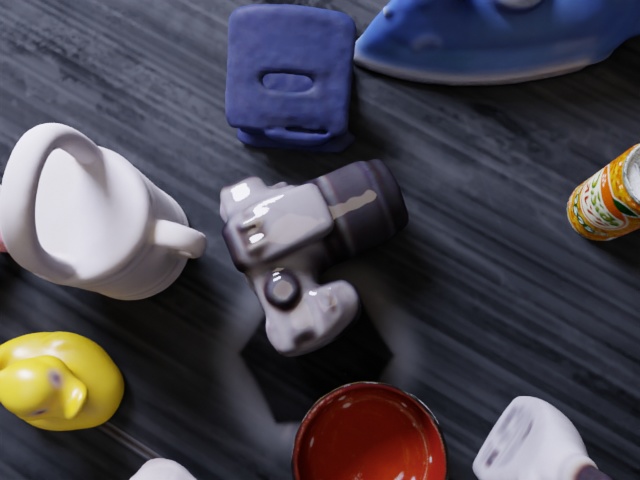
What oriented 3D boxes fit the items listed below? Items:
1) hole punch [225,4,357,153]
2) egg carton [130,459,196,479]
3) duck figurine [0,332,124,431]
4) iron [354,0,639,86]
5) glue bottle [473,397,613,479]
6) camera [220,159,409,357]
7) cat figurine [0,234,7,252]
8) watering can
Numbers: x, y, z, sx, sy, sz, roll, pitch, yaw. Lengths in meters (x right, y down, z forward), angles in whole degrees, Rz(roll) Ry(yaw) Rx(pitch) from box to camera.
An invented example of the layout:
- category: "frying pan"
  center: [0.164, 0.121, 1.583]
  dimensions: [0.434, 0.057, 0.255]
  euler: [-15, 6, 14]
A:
- category: "hole punch"
  center: [-0.022, -0.130, 0.475]
  dimensions: [0.108, 0.091, 0.101]
  euler: [4, 79, 3]
- category: "egg carton"
  center: [-0.095, 0.240, 0.417]
  dimensions: [0.150, 0.069, 0.107]
  euler: [36, 82, 8]
- category: "duck figurine"
  center: [-0.213, 0.109, 0.437]
  dimensions: [0.104, 0.086, 0.077]
  euler: [22, 81, 6]
- category: "iron"
  center: [0.151, -0.204, 0.459]
  dimensions: [0.258, 0.141, 0.118]
  euler: [-13, 79, -1]
- category: "glue bottle"
  center: [0.149, 0.147, 0.376]
  dimensions: [0.037, 0.173, 0.078]
  euler: [36, 82, 8]
- category: "camera"
  center: [0.004, 0.002, 0.444]
  dimensions: [0.137, 0.101, 0.143]
  euler: [-24, 79, -3]
- category: "cat figurine"
  center: [-0.325, -0.011, 0.447]
  dimensions: [0.127, 0.118, 0.067]
  euler: [20, 80, 6]
- category: "watering can"
  center: [-0.172, -0.015, 0.405]
  dimensions: [0.173, 0.194, 0.101]
  euler: [-10, 79, 0]
